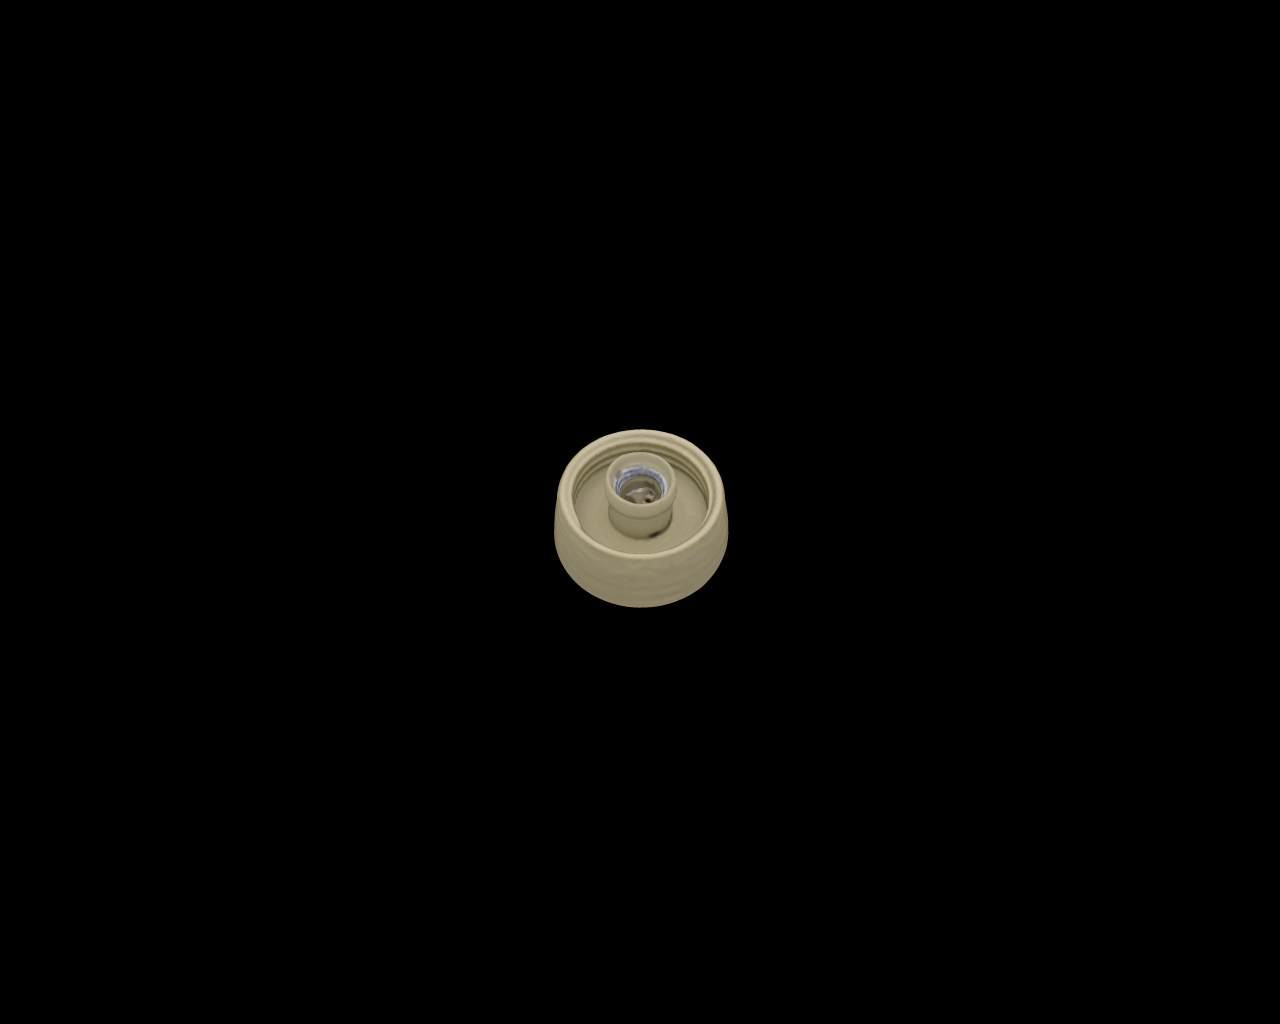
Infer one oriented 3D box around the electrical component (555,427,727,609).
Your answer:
[{"bbox_3d":[0.001,-0.003,0.650,0.108,0.108,0.060,0,-36,0],"label":"electrical component"}]
